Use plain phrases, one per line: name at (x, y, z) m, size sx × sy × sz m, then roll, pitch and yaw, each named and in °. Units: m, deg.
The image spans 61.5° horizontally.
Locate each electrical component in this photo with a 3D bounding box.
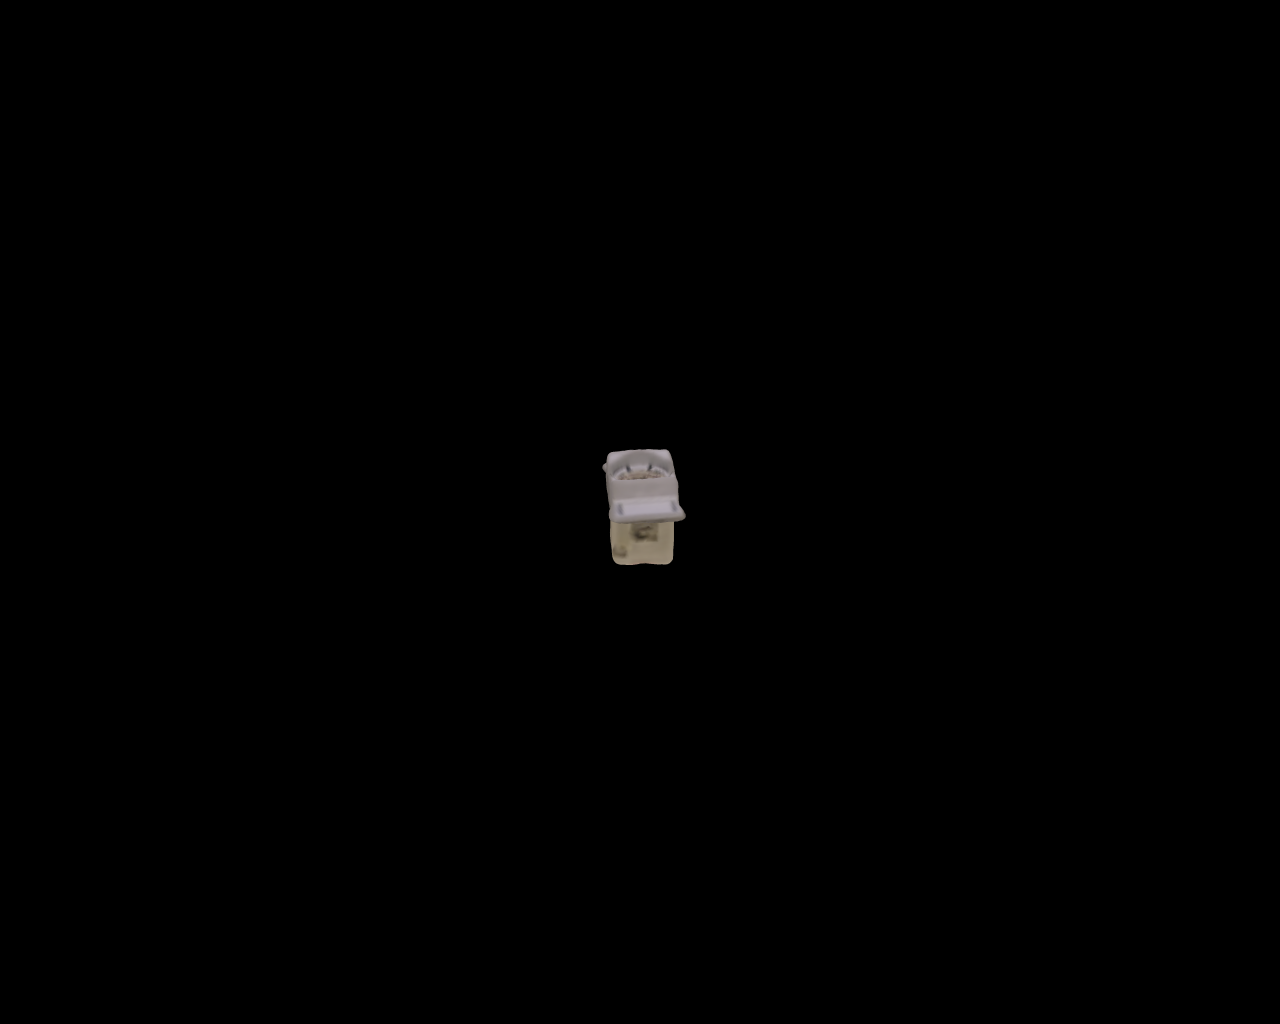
electrical component at (0.001, -0.003, 0.650) m, size 0.042 × 0.063 × 0.081 m, roll -2°, pitch 27°, yaw -3°
